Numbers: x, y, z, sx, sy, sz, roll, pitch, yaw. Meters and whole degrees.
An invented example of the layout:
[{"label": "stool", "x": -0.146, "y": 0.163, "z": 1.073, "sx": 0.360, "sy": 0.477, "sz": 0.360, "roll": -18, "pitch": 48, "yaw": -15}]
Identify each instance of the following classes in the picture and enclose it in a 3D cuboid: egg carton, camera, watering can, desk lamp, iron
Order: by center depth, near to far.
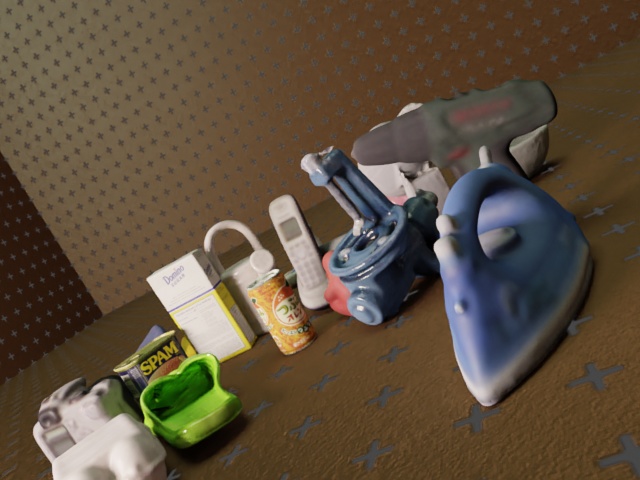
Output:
[{"label": "iron", "x": 0.147, "y": 0.009, "z": 0.497, "sx": 0.118, "sy": 0.141, "sz": 0.259, "roll": -24, "pitch": 9, "yaw": 35}, {"label": "egg carton", "x": -0.212, "y": 0.236, "z": 0.584, "sx": 0.107, "sy": 0.069, "sz": 0.150, "roll": -33, "pitch": 9, "yaw": -28}, {"label": "camera", "x": -0.326, "y": 0.242, "z": 0.839, "sx": 0.143, "sy": 0.101, "sz": 0.137, "roll": -26, "pitch": 8, "yaw": 20}, {"label": "desk lamp", "x": 0.159, "y": -0.097, "z": 0.871, "sx": 0.118, "sy": 0.213, "sz": 0.203, "roll": -31, "pitch": 8, "yaw": -13}, {"label": "watering can", "x": -0.116, "y": 0.053, "z": 0.959, "sx": 0.172, "sy": 0.194, "sz": 0.101, "roll": -22, "pitch": 10, "yaw": 41}]

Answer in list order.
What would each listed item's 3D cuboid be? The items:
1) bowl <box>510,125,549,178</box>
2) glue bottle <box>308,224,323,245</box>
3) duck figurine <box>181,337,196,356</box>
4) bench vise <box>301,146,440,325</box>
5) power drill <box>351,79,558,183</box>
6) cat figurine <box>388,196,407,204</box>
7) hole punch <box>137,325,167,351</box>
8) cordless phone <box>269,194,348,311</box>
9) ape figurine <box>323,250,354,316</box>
[{"label": "bowl", "x": 0.333, "y": -0.135, "z": 1.009, "sx": 0.167, "sy": 0.075, "sz": 0.167, "roll": -28, "pitch": 8, "yaw": 5}, {"label": "glue bottle", "x": -0.032, "y": 0.003, "z": 1.062, "sx": 0.078, "sy": 0.173, "sz": 0.037, "roll": -22, "pitch": 11, "yaw": 41}, {"label": "duck figurine", "x": -0.214, "y": 0.163, "z": 1.003, "sx": 0.104, "sy": 0.086, "sz": 0.078, "roll": -23, "pitch": 10, "yaw": 39}, {"label": "bench vise", "x": 0.066, "y": -0.028, "z": 0.733, "sx": 0.121, "sy": 0.220, "sz": 0.208, "roll": -24, "pitch": 9, "yaw": 33}, {"label": "power drill", "x": 0.180, "y": -0.075, "z": 0.668, "sx": 0.229, "sy": 0.208, "sz": 0.075, "roll": -28, "pitch": 8, "yaw": 8}, {"label": "cat figurine", "x": 0.152, "y": -0.064, "z": 1.042, "sx": 0.067, "sy": 0.118, "sz": 0.128, "roll": -27, "pitch": 8, "yaw": 17}, {"label": "hole punch", "x": -0.291, "y": 0.207, "z": 0.979, "sx": 0.101, "sy": 0.091, "sz": 0.108, "roll": -32, "pitch": 9, "yaw": -24}, {"label": "cordless phone", "x": 0.008, "y": 0.003, "z": 0.871, "sx": 0.147, "sy": 0.185, "sz": 0.094, "roll": -26, "pitch": 9, "yaw": 22}, {"label": "ape figurine", "x": 0.036, "y": 0.054, "z": 0.785, "sx": 0.078, "sy": 0.092, "sz": 0.076, "roll": -28, "pitch": 8, "yaw": 5}]
